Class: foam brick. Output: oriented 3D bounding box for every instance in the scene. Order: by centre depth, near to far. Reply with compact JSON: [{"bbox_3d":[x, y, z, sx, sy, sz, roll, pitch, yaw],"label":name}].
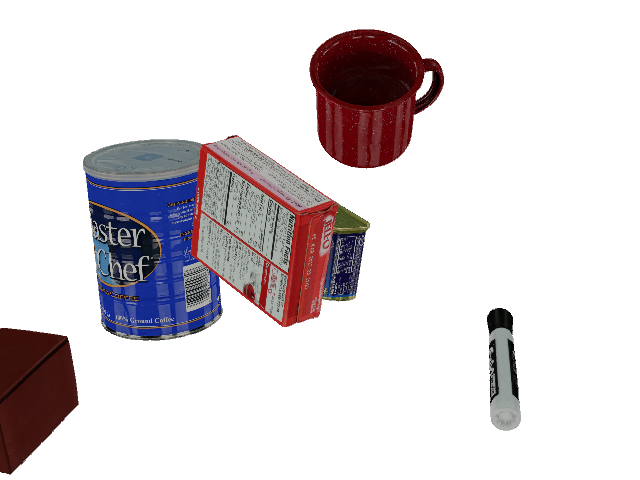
[{"bbox_3d":[-0.195,0.097,0.664,0.053,0.051,0.078,7,29,21],"label":"foam brick"}]

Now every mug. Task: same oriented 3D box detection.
[{"bbox_3d":[0.049,-0.119,0.894,0.117,0.093,0.081,-20,-34,-14],"label":"mug"}]

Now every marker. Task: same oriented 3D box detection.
[{"bbox_3d":[0.123,0.083,0.723,0.020,0.020,0.121,0,29,8],"label":"marker"}]

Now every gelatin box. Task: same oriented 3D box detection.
[{"bbox_3d":[-0.032,-0.006,0.587,0.030,0.073,0.089,-20,42,-39],"label":"gelatin box"}]

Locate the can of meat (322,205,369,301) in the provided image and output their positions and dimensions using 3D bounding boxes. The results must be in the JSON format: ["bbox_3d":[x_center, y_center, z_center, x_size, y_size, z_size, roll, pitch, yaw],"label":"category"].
[{"bbox_3d":[0.004,0.009,1.143,0.057,0.084,0.102,-3,21,-30],"label":"can of meat"}]

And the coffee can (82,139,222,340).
[{"bbox_3d":[-0.135,-0.003,0.875,0.103,0.140,0.103,-2,20,1],"label":"coffee can"}]
